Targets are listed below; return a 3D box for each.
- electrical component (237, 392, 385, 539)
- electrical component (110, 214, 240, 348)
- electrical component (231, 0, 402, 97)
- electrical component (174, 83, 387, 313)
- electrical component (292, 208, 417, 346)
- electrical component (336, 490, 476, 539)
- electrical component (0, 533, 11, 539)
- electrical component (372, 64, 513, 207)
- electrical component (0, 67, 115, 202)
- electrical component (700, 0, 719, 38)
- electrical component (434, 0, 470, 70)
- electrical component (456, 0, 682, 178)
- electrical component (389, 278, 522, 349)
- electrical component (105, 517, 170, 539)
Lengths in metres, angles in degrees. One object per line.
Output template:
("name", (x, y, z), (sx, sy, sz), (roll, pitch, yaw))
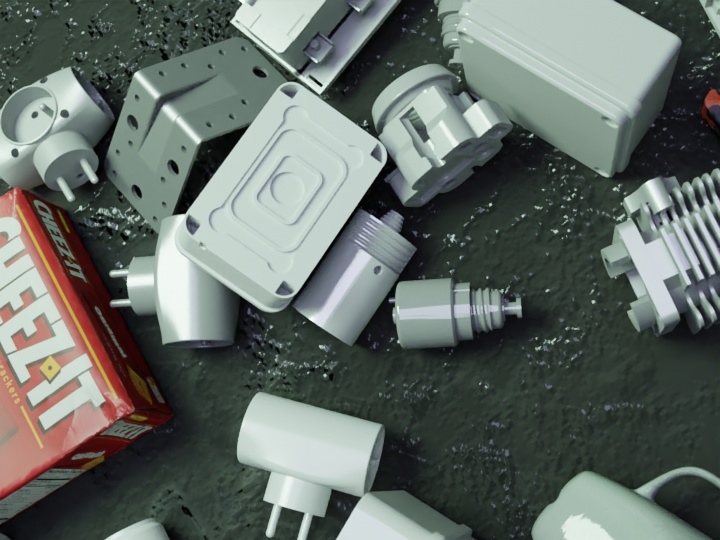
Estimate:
("electrical component", (-0.033, 0.119, 0.624), (0.077, 0.043, 0.079), (14, 79, 11))
("electrical component", (-0.117, 0.009, 0.662), (0.079, 0.044, 0.077), (-5, 80, 11))
("electrical component", (-0.017, -0.181, 0.661), (0.079, 0.063, 0.121), (41, 93, 15))
("electrical component", (-0.047, -0.041, 0.626), (0.078, 0.057, 0.113), (35, 74, -5))
("electrical component", (0.000, 0.000, 0.641), (0.043, 0.043, 0.081), (34, 88, 15))
("electrical component", (0.020, 0.165, 0.573), (0.057, 0.113, 0.078), (30, 87, 17))
("electrical component", (-0.194, 0.219, 0.638), (0.074, 0.052, 0.138), (-29, 76, 5))
("electrical component", (0.043, -0.083, 0.637), (0.078, 0.058, 0.057), (-41, 70, 27))
("electrical component", (-0.193, -0.078, 0.689), (0.077, 0.044, 0.079), (-37, 65, 3))
("electrical component", (0.228, -0.211, 0.620), (0.089, 0.062, 0.150), (-25, 77, 7))
("electrical component", (0.065, -0.162, 0.656), (0.040, 0.040, 0.078), (7, 82, 12))
("electrical component", (0.115, -0.113, 0.603), (0.109, 0.108, 0.056), (34, 86, 15))
("electrical component", (0.055, 0.025, 0.627), (0.078, 0.040, 0.040), (-4, 80, 10))
("electrical component", (-0.128, 0.181, 0.635), (0.045, 0.045, 0.055), (-31, 76, 5))
